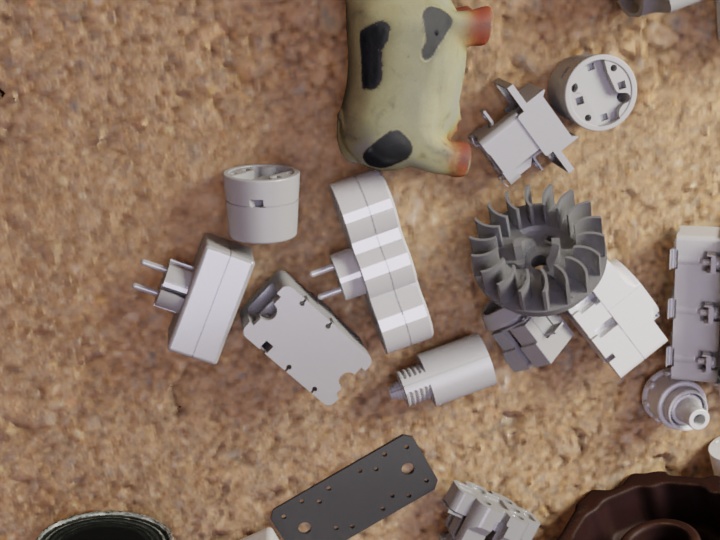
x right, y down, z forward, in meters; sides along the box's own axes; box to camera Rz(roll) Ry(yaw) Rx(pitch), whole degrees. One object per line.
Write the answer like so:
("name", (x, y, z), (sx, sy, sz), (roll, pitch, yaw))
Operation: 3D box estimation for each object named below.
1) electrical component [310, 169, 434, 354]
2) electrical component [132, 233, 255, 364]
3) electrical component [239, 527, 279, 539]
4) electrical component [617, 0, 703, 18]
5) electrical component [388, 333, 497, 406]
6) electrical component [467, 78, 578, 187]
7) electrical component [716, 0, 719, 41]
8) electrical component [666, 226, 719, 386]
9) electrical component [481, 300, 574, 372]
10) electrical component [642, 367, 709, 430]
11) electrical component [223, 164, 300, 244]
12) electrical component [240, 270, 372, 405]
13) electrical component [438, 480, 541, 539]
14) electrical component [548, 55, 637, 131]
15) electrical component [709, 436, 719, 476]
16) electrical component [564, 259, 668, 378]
("electrical component", (0.000, 0.000, 0.805), (0.074, 0.052, 0.138), (-20, 107, -4))
("electrical component", (-0.128, 0.015, 0.789), (0.076, 0.047, 0.083), (20, 100, -14))
("electrical component", (-0.099, 0.256, 0.853), (0.096, 0.061, 0.061), (-25, 108, 5))
("electrical component", (0.214, -0.214, 0.766), (0.056, 0.089, 0.050), (-21, 107, -4))
("electrical component", (0.061, 0.083, 0.841), (0.081, 0.043, 0.043), (-20, 107, -4))
("electrical component", (0.120, -0.100, 0.805), (0.064, 0.042, 0.081), (-39, 107, 6))
("electrical component", (0.323, -0.206, 0.802), (0.096, 0.061, 0.061), (-11, 106, -7))
("electrical component", (0.278, 0.027, 0.850), (0.063, 0.079, 0.121), (3, 106, 20))
("electrical component", (0.127, 0.044, 0.838), (0.055, 0.066, 0.048), (52, 56, -10))
("electrical component", (0.262, 0.110, 0.873), (0.048, 0.062, 0.048), (-2, 105, -9))
("electrical component", (-0.071, -0.048, 0.780), (0.055, 0.055, 0.047), (-3, 108, -9))
("electrical component", (-0.042, 0.049, 0.808), (0.089, 0.055, 0.050), (42, 94, -17))
("electrical component", (0.098, 0.213, 0.875), (0.078, 0.058, 0.057), (25, 96, -15))
("electrical component", (0.171, -0.134, 0.802), (0.055, 0.047, 0.055), (-2, 105, -9))
("electrical component", (0.359, 0.134, 0.901), (0.138, 0.052, 0.073), (-18, 106, -5))
("electrical component", (0.195, 0.029, 0.847), (0.056, 0.050, 0.089), (-39, 107, 3))
